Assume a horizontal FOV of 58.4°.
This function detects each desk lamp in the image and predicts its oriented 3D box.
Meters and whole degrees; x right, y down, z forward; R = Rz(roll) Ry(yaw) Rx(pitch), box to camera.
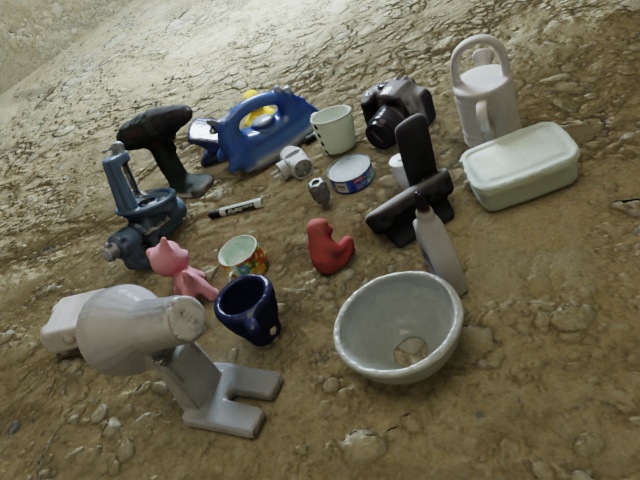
[{"bbox_3d":[-0.186,0.148,0.754,0.202,0.214,0.118,0,45,29],"label":"desk lamp"}]

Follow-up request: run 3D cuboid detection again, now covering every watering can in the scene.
[{"bbox_3d":[0.277,-0.262,0.980,0.101,0.194,0.172,-21,38,7],"label":"watering can"}]

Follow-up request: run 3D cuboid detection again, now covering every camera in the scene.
[{"bbox_3d":[0.132,-0.250,1.123,0.142,0.101,0.137,14,53,39],"label":"camera"}]

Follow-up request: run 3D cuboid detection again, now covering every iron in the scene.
[{"bbox_3d":[-0.118,-0.259,1.240,0.258,0.142,0.118,-35,39,-11],"label":"iron"}]

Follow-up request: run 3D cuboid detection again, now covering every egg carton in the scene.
[{"bbox_3d":[-0.410,0.146,1.000,0.150,0.070,0.107,-14,40,15],"label":"egg carton"}]

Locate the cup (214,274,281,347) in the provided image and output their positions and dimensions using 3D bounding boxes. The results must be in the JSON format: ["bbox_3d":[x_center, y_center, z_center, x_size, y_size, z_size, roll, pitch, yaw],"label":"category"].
[{"bbox_3d":[-0.091,0.118,0.832,0.091,0.095,0.117,-28,38,-2],"label":"cup"}]

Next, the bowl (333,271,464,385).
[{"bbox_3d":[0.106,0.123,0.732,0.167,0.075,0.167,-15,39,13],"label":"bowl"}]

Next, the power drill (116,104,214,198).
[{"bbox_3d":[-0.317,-0.190,1.219,0.228,0.209,0.076,1,46,30],"label":"power drill"}]

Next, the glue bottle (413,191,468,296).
[{"bbox_3d":[0.152,0.001,0.766,0.037,0.173,0.078,-28,38,-3],"label":"glue bottle"}]

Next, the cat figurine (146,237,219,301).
[{"bbox_3d":[-0.243,0.049,0.977,0.067,0.118,0.127,-39,40,-15],"label":"cat figurine"}]

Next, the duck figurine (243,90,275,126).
[{"bbox_3d":[-0.154,-0.315,1.369,0.077,0.086,0.104,-18,39,10],"label":"duck figurine"}]

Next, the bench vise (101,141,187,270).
[{"bbox_3d":[-0.348,-0.063,1.081,0.121,0.220,0.207,-14,40,15],"label":"bench vise"}]

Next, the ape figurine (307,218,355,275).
[{"bbox_3d":[0.008,0.003,0.910,0.077,0.092,0.076,17,55,41],"label":"ape figurine"}]

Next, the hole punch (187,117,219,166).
[{"bbox_3d":[-0.243,-0.241,1.331,0.101,0.091,0.108,-15,40,14],"label":"hole punch"}]

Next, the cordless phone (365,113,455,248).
[{"bbox_3d":[0.124,-0.095,0.881,0.148,0.185,0.094,-33,39,-9],"label":"cordless phone"}]
